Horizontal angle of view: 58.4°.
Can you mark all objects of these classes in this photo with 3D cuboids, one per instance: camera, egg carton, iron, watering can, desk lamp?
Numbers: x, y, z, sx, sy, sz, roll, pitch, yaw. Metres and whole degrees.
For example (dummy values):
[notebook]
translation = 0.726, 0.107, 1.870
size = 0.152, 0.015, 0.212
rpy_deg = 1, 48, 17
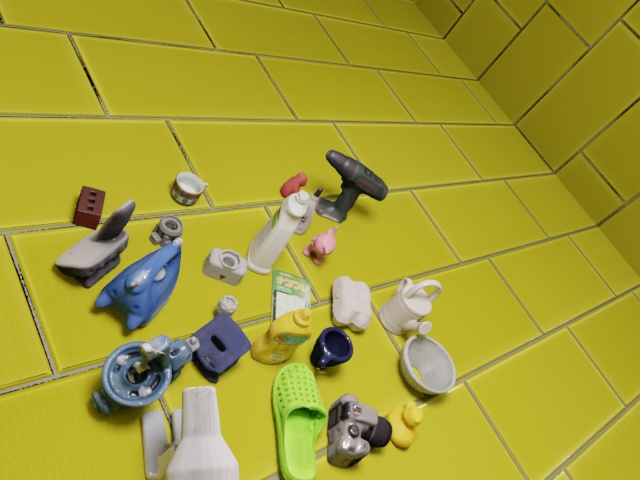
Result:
[camera]
translation = 0.095, 0.424, 1.266
size = 0.137, 0.100, 0.143
rpy_deg = 24, 43, -19
[egg carton]
translation = 0.080, 0.167, 1.513
size = 0.107, 0.069, 0.150
rpy_deg = 20, 44, -22
[iron]
translation = -0.351, 0.063, 1.216
size = 0.119, 0.141, 0.258
rpy_deg = 36, 40, -5
[watering can]
translation = 0.256, 0.175, 1.545
size = 0.101, 0.193, 0.172
rpy_deg = -8, 59, -42
[desk lamp]
translation = -0.228, 0.356, 0.989
size = 0.118, 0.213, 0.203
rpy_deg = 6, 51, -34

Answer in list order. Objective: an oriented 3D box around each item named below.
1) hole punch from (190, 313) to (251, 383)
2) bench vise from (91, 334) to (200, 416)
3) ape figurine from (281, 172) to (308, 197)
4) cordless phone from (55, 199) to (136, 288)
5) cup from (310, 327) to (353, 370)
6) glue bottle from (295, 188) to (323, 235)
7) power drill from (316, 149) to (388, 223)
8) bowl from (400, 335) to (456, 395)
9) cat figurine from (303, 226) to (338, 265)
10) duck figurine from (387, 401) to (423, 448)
[hole punch]
translation = -0.215, 0.227, 1.212
size = 0.108, 0.091, 0.101
rpy_deg = 48, 40, 9
[bench vise]
translation = -0.307, 0.213, 1.052
size = 0.121, 0.219, 0.208
rpy_deg = 39, 40, -2
[ape figurine]
translation = -0.067, -0.160, 1.678
size = 0.076, 0.092, 0.077
rpy_deg = 17, 45, -25
[cordless phone]
translation = -0.448, -0.004, 1.167
size = 0.094, 0.184, 0.148
rpy_deg = 36, 40, -5
[cup]
translation = 0.013, 0.272, 1.345
size = 0.091, 0.094, 0.118
rpy_deg = 42, 40, 2
[glue bottle]
translation = -0.040, -0.086, 1.568
size = 0.078, 0.173, 0.037
rpy_deg = 21, 43, -21
[power drill]
translation = 0.074, -0.151, 1.688
size = 0.230, 0.208, 0.075
rpy_deg = 20, 44, -22
[bowl]
translation = 0.269, 0.337, 1.501
size = 0.168, 0.074, 0.167
rpy_deg = 21, 44, -21
[cat figurine]
translation = 0.014, 0.006, 1.570
size = 0.067, 0.117, 0.128
rpy_deg = 40, 40, 0
[duck figurine]
translation = 0.210, 0.433, 1.359
size = 0.078, 0.086, 0.104
rpy_deg = 26, 42, -17
